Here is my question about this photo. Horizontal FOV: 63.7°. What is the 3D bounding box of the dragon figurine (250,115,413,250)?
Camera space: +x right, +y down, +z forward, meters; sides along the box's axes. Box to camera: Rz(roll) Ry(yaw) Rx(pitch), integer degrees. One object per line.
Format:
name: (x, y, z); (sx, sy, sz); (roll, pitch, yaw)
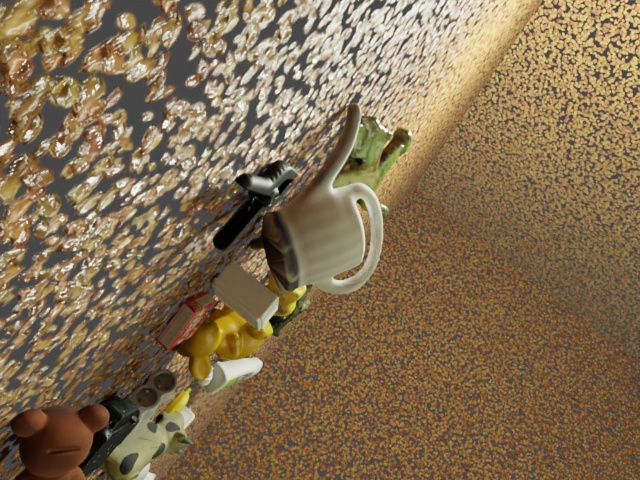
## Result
dragon figurine: (0.046, -0.129, 0.985); (0.415, 0.123, 0.237); (-25, 138, -41)

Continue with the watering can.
watering can: (0.003, -0.044, 0.881); (0.226, 0.105, 0.341); (-20, 118, -19)

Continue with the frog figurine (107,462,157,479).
frog figurine: (-0.459, 0.544, 1.270); (0.138, 0.123, 0.159); (-11, 105, -64)
